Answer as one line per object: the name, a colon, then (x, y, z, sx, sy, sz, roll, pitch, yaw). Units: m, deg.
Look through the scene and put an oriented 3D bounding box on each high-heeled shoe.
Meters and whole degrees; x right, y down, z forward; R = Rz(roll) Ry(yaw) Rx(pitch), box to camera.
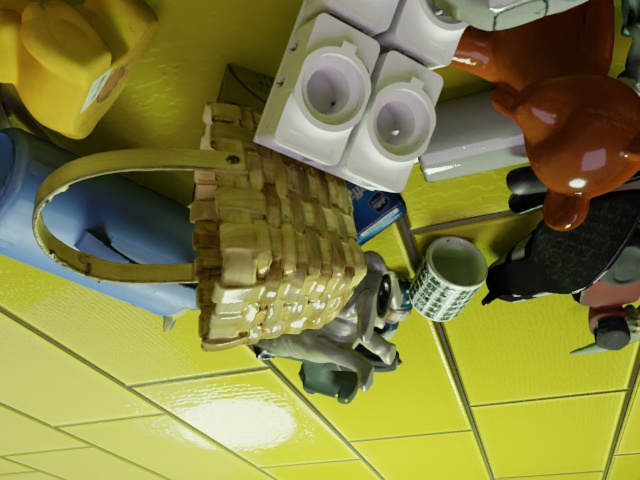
high-heeled shoe: (0.286, 0.009, 0.632, 0.145, 0.086, 0.248, -25, 166, -45)

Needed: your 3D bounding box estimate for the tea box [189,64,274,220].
tea box: (-0.071, -0.083, 0.553, 0.098, 0.068, 0.169, 14, 140, -18)

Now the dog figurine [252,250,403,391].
dog figurine: (-0.006, 0.083, 0.670, 0.191, 0.172, 0.121, 12, -172, 26)

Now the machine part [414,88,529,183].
machine part: (0.177, -0.108, 0.509, 0.243, 0.079, 0.079, -11, 141, 16)

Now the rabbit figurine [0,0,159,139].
rabbit figurine: (-0.241, -0.170, 0.429, 0.173, 0.122, 0.162, 36, 141, -19)

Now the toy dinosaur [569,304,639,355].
toy dinosaur: (0.488, 0.053, 0.692, 0.192, 0.131, 0.404, 2, 149, -2)

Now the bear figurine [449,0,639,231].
bear figurine: (0.159, -0.116, 0.393, 0.132, 0.196, 0.120, 20, 140, -16)

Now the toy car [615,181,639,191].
toy car: (0.343, -0.073, 0.566, 0.202, 0.053, 0.089, 5, 139, 10)

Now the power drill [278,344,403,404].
power drill: (0.022, 0.204, 0.884, 0.232, 0.086, 0.207, 11, 155, 16)

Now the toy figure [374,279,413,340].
toy figure: (0.103, 0.111, 0.816, 0.058, 0.064, 0.154, 40, 142, 8)

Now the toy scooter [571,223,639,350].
toy scooter: (0.352, 0.033, 0.669, 0.075, 0.135, 0.183, -4, 124, 11)

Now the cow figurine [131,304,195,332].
cow figurine: (-0.171, 0.062, 0.737, 0.195, 0.085, 0.127, -6, 136, 8)

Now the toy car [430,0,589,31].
toy car: (0.102, -0.179, 0.309, 0.162, 0.109, 0.103, 34, 109, 6)

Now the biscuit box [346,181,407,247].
biscuit box: (-0.001, -0.002, 0.601, 0.203, 0.063, 0.059, -37, 167, 11)

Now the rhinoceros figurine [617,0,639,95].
rhinoceros figurine: (0.248, -0.187, 0.377, 0.073, 0.112, 0.190, -11, 133, 12)
